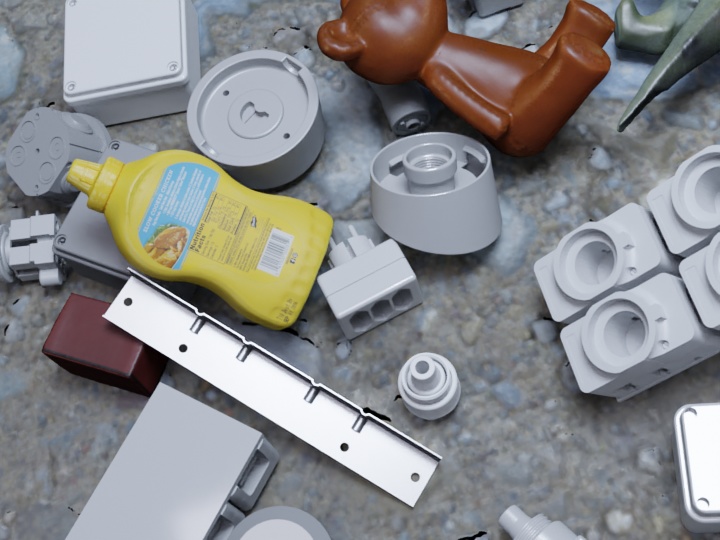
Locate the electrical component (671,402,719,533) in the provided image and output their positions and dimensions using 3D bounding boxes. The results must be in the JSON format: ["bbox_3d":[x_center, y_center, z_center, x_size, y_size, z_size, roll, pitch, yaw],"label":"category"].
[{"bbox_3d":[0.265,0.127,0.701,0.113,0.057,0.078,-4,65,9],"label":"electrical component"}]

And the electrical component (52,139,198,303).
[{"bbox_3d":[-0.170,-0.037,0.861,0.109,0.056,0.108,19,71,18],"label":"electrical component"}]

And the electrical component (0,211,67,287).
[{"bbox_3d":[-0.272,-0.015,0.878,0.055,0.048,0.066,-7,65,0],"label":"electrical component"}]

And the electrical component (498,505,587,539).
[{"bbox_3d":[0.120,0.183,0.713,0.048,0.048,0.062,-43,58,-10],"label":"electrical component"}]

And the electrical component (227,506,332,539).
[{"bbox_3d":[-0.052,0.205,0.731,0.080,0.051,0.080,-4,65,9],"label":"electrical component"}]

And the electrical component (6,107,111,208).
[{"bbox_3d":[-0.250,-0.094,0.894,0.080,0.051,0.080,-4,82,30],"label":"electrical component"}]

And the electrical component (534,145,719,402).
[{"bbox_3d":[0.216,-0.001,0.715,0.186,0.060,0.105,-35,59,32],"label":"electrical component"}]

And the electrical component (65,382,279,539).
[{"bbox_3d":[-0.134,0.170,0.757,0.089,0.061,0.150,23,72,20],"label":"electrical component"}]

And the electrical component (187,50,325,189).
[{"bbox_3d":[-0.080,-0.117,0.877,0.108,0.060,0.108,-4,65,9],"label":"electrical component"}]

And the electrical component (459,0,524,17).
[{"bbox_3d":[0.101,-0.282,0.916,0.079,0.063,0.121,-18,64,3],"label":"electrical component"}]

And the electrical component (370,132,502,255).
[{"bbox_3d":[0.056,-0.059,0.811,0.099,0.064,0.099,-6,37,4],"label":"electrical component"}]

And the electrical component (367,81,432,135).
[{"bbox_3d":[0.033,-0.144,0.879,0.044,0.044,0.065,-21,68,1],"label":"electrical component"}]

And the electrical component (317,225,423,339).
[{"bbox_3d":[0.000,0.000,0.816,0.066,0.047,0.076,-28,64,-2],"label":"electrical component"}]

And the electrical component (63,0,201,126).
[{"bbox_3d":[-0.197,-0.189,0.935,0.109,0.056,0.108,-10,65,7],"label":"electrical component"}]

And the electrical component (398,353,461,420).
[{"bbox_3d":[0.048,0.079,0.762,0.043,0.062,0.043,-4,65,9],"label":"electrical component"}]
